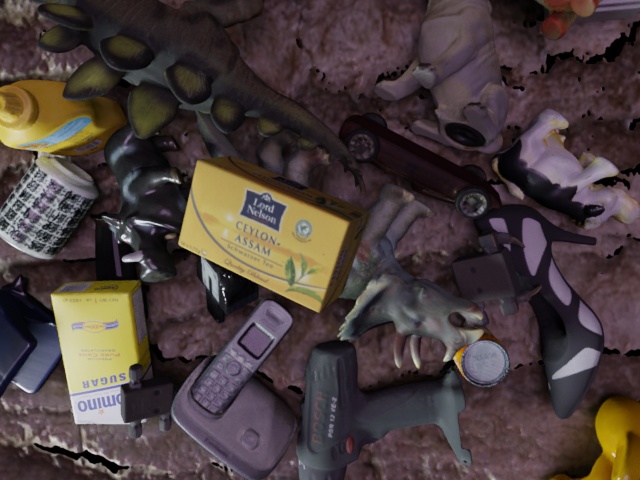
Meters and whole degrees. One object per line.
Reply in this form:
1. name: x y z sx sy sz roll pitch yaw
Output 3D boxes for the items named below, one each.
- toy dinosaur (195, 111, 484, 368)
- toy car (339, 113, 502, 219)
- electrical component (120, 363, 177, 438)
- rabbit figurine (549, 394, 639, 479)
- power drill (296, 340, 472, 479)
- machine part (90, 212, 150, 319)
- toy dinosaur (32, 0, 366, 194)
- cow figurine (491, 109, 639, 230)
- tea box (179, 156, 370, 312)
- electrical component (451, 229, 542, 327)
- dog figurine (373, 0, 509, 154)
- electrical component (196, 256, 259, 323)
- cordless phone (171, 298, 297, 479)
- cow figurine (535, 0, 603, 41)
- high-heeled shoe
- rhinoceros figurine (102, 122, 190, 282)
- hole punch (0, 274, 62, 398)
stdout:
1. toy dinosaur: -0.007 -0.004 0.618 0.405 0.131 0.192 27 94 6
2. toy car: 0.113 -0.083 0.617 0.202 0.089 0.053 27 116 -3
3. electrical component: -0.201 0.187 0.634 0.063 0.021 0.094 -5 107 -31
4. rabbit figurine: 0.347 0.266 0.622 0.122 0.162 0.173 14 77 12
5. power drill: 0.074 0.236 0.654 0.207 0.086 0.231 -4 92 9
6. machine part: -0.253 0.034 0.661 0.084 0.039 0.138 -7 96 10
7. toy dinosaur: -0.145 -0.188 0.550 0.472 0.105 0.198 25 50 7
8. cow figurine: 0.287 -0.062 0.625 0.167 0.068 0.098 45 100 1
9. tea box: -0.048 -0.011 0.538 0.170 0.068 0.098 22 109 19
10. electrical component: 0.196 0.040 0.603 0.078 0.045 0.102 -24 91 39
11. dog figurine: 0.174 -0.214 0.610 0.172 0.121 0.190 37 75 -34
12. electrical component: -0.110 0.048 0.636 0.048 0.119 0.075 -27 52 -27
13. cordless phone: -0.072 0.174 0.647 0.146 0.089 0.184 39 90 -1
14. cow figurine: 0.223 -0.315 0.546 0.195 0.085 0.127 44 72 1
15. high-heeled shoe: 0.246 0.084 0.634 0.145 0.086 0.248 6 90 4
16. rhinoceros figurine: -0.197 -0.047 0.611 0.112 0.073 0.190 -22 74 3
17. hole punch: -0.384 0.128 0.648 0.116 0.092 0.142 35 98 2
